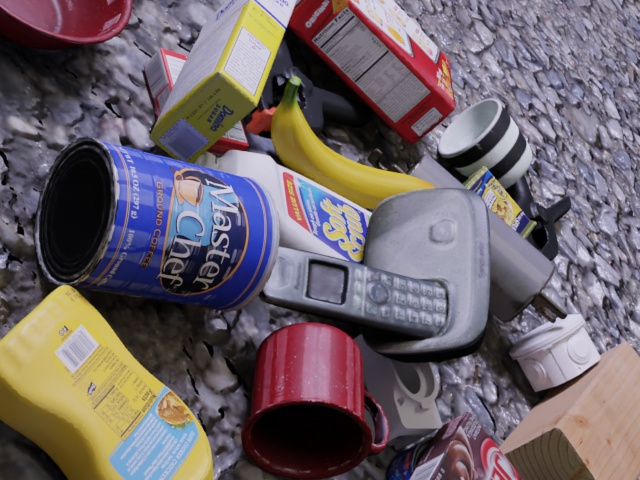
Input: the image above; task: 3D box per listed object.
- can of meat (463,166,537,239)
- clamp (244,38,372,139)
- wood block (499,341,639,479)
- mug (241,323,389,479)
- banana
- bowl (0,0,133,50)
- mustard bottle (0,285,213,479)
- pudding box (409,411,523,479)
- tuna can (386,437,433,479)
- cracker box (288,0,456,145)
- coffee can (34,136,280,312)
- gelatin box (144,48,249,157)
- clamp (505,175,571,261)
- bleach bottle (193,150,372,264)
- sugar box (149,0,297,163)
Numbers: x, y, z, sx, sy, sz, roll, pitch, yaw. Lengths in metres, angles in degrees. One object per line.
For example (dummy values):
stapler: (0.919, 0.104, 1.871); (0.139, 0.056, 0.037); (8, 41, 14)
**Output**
can of meat: (0.170, -0.020, 1.115); (0.084, 0.058, 0.102); (50, 36, -1)
clamp: (-0.034, -0.150, 1.002); (0.164, 0.036, 0.209); (48, 27, -2)
wood block: (0.249, 0.186, 1.002); (0.090, 0.091, 0.205); (56, 36, 4)
mug: (0.001, 0.119, 0.783); (0.117, 0.093, 0.081); (24, 39, -20)
banana: (0.020, -0.066, 0.934); (0.197, 0.070, 0.037); (33, 37, -38)
bowl: (-0.228, -0.204, 0.830); (0.162, 0.055, 0.162); (28, 42, -30)
mustard bottle: (-0.124, 0.123, 0.669); (0.191, 0.058, 0.096); (47, 31, -7)
pudding box: (0.114, 0.200, 0.823); (0.090, 0.039, 0.113); (51, 36, -3)
tuna can: (0.094, 0.205, 0.862); (0.086, 0.034, 0.086); (28, 42, -30)
cracker box: (0.043, -0.213, 1.097); (0.213, 0.072, 0.164); (42, 22, -15)
coffee can: (-0.113, -0.008, 0.753); (0.140, 0.103, 0.103); (12, 52, -42)
gelatin box: (-0.106, -0.114, 0.912); (0.073, 0.030, 0.089); (10, 54, -45)
clamp: (0.249, -0.023, 1.221); (0.120, 0.039, 0.171); (27, 47, -23)
bleach bottle: (-0.006, 0.001, 0.900); (0.250, 0.068, 0.102); (29, 45, -24)
sugar box: (-0.074, -0.144, 0.865); (0.048, 0.093, 0.176); (41, 38, -19)
